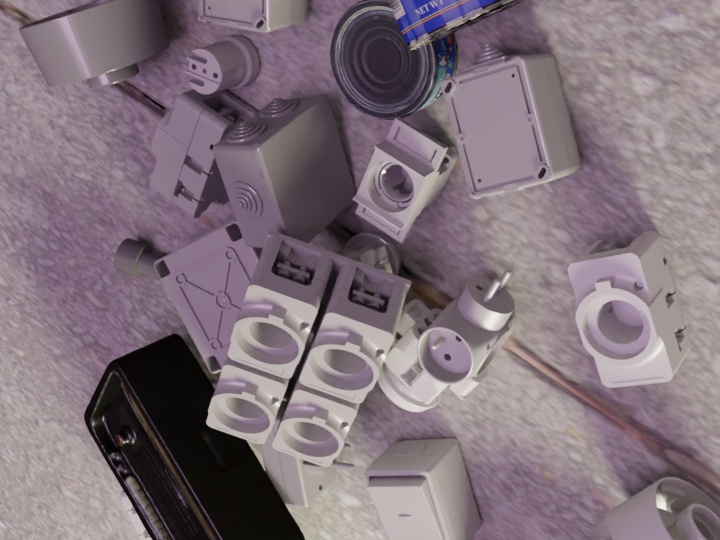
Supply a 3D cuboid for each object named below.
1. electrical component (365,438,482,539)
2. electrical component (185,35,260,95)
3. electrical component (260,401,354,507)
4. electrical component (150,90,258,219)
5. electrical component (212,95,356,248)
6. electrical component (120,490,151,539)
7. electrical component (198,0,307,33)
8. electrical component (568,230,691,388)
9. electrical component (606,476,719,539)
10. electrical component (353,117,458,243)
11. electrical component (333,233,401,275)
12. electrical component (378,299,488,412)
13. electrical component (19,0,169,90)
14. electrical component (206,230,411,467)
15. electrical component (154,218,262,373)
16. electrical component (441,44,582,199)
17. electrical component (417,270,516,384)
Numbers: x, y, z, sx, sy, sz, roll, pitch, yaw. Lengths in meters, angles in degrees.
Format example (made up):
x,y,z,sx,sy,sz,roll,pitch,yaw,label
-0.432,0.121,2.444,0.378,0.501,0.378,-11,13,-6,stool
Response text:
x,y,z,sx,sy,sz,roll,pitch,yaw,label
0.051,0.189,0.855,0.062,0.061,0.096,-8,105,34,electrical component
-0.105,-0.155,0.815,0.040,0.046,0.040,13,116,27,electrical component
-0.039,0.153,0.904,0.076,0.047,0.083,2,111,31,electrical component
-0.126,-0.097,0.851,0.056,0.050,0.089,35,124,15,electrical component
-0.055,-0.071,0.786,0.048,0.099,0.099,5,124,35,electrical component
-0.177,0.236,1.023,0.056,0.050,0.089,-19,99,37,electrical component
-0.073,-0.222,0.758,0.062,0.061,0.096,15,117,26,electrical component
0.178,0.027,0.711,0.050,0.056,0.089,-11,104,35,electrical component
0.217,0.192,0.734,0.099,0.099,0.064,45,120,8,electrical component
0.034,-0.066,0.756,0.042,0.064,0.081,34,124,14,electrical component
0.000,0.000,0.810,0.066,0.055,0.048,-5,107,33,electrical component
0.049,0.070,0.809,0.078,0.058,0.057,45,123,8,electrical component
-0.200,-0.174,0.832,0.108,0.108,0.060,-5,113,33,electrical component
-0.044,0.068,0.796,0.105,0.060,0.186,20,138,-3,electrical component
-0.096,0.015,0.876,0.109,0.056,0.108,-23,97,36,electrical component
0.100,-0.101,0.706,0.062,0.061,0.096,-12,95,35,electrical component
0.084,0.033,0.758,0.044,0.077,0.079,36,124,14,electrical component
